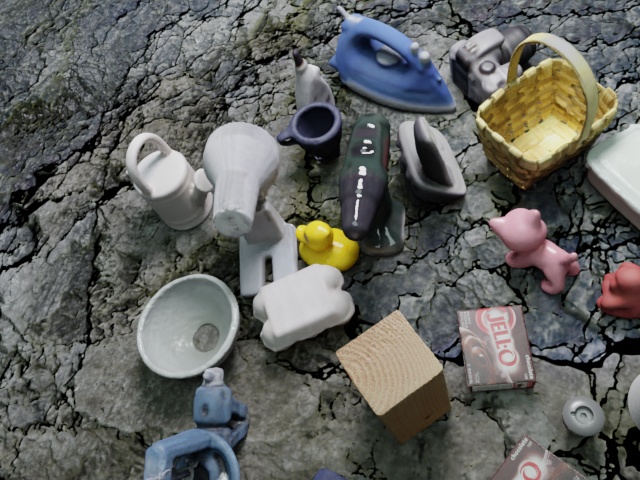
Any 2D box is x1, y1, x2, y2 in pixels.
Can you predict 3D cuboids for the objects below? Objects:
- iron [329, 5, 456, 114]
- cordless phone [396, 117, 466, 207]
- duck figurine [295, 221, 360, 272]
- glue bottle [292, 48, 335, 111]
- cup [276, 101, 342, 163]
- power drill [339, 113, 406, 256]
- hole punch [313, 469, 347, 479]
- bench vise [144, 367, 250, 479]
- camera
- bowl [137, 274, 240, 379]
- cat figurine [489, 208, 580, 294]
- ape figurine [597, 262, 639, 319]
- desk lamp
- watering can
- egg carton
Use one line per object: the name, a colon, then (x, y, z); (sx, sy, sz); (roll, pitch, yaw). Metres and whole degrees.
iron: (0.131, -0.326, 1.020); (0.257, 0.142, 0.119); (33, 75, 27)
cordless phone: (0.166, -0.149, 0.890); (0.094, 0.185, 0.147); (-19, 59, 5)
duck figurine: (0.008, 0.003, 0.909); (0.104, 0.086, 0.077); (14, 67, 21)
glue bottle: (-0.020, -0.272, 1.014); (0.037, 0.173, 0.078); (25, 71, 25)
cup: (-0.011, -0.174, 1.004); (0.117, 0.095, 0.091); (-20, 59, 4)
power drill: (0.078, -0.061, 0.854); (0.075, 0.209, 0.229); (-2, 62, 14)
hole punch: (0.014, 0.353, 0.717); (0.100, 0.091, 0.109); (19, 69, 23)
bench vise: (-0.172, 0.267, 0.738); (0.121, 0.220, 0.207); (-19, 59, 5)
camera: (0.310, -0.310, 0.987); (0.137, 0.101, 0.143); (-31, 59, -2)
bowl: (-0.194, 0.143, 0.895); (0.167, 0.075, 0.167); (-6, 61, 12)
cat figurine: (0.305, 0.004, 0.810); (0.127, 0.118, 0.067); (37, 77, 28)
ape figurine: (0.409, 0.063, 0.766); (0.078, 0.092, 0.076); (-33, 59, -4)
desk lamp: (-0.106, -0.045, 0.892); (0.117, 0.214, 0.203); (-11, 60, 9)
watering can: (-0.259, -0.106, 0.977); (0.172, 0.194, 0.101); (-9, 61, 10)
egg carton: (-0.027, 0.102, 0.875); (0.150, 0.069, 0.107); (-25, 59, 1)
